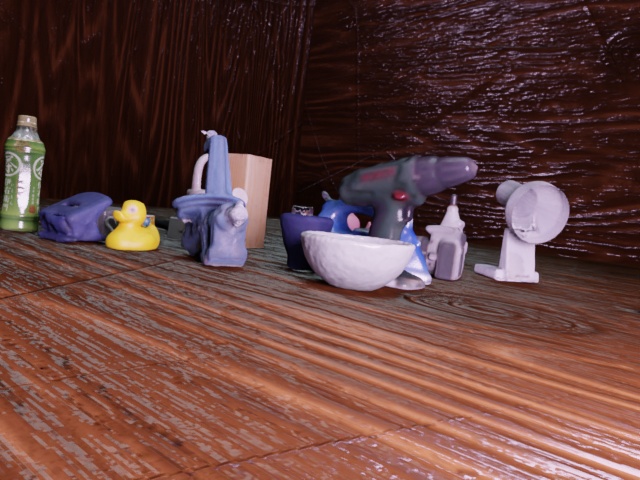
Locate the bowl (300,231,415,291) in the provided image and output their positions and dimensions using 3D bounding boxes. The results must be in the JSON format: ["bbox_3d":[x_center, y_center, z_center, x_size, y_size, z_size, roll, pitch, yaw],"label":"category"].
[{"bbox_3d":[0.051,0.032,0.827,0.167,0.075,0.167,6,4,0],"label":"bowl"}]

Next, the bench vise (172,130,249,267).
[{"bbox_3d":[-0.158,-0.071,0.941,0.206,0.220,0.122,10,5,42],"label":"bench vise"}]

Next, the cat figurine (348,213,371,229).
[{"bbox_3d":[0.085,-0.024,1.463,0.128,0.118,0.067,4,5,-38],"label":"cat figurine"}]

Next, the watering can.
[{"bbox_3d":[-0.217,-0.079,1.169,0.172,0.194,0.101,8,4,18],"label":"watering can"}]

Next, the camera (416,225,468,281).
[{"bbox_3d":[0.219,0.019,1.144,0.136,0.101,0.143,8,4,18],"label":"camera"}]

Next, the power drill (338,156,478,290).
[{"bbox_3d":[0.128,-0.031,0.905,0.228,0.208,0.076,9,4,35],"label":"power drill"}]

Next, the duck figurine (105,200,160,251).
[{"bbox_3d":[-0.328,-0.027,1.015,0.077,0.086,0.105,8,4,28],"label":"duck figurine"}]

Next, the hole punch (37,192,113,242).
[{"bbox_3d":[-0.439,-0.043,1.028,0.108,0.091,0.101,9,4,33],"label":"hole punch"}]

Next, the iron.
[{"bbox_3d":[0.090,-0.010,1.036,0.257,0.141,0.119,9,4,34],"label":"iron"}]

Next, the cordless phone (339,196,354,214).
[{"bbox_3d":[0.039,-0.071,1.590,0.148,0.185,0.093,4,4,-32],"label":"cordless phone"}]

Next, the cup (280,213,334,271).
[{"bbox_3d":[-0.033,0.003,0.982,0.092,0.095,0.117,4,4,-30],"label":"cup"}]

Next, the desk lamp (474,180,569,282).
[{"bbox_3d":[0.412,-0.020,1.197,0.118,0.213,0.203,6,4,-9],"label":"desk lamp"}]

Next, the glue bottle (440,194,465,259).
[{"bbox_3d":[0.300,-0.019,1.317,0.077,0.173,0.037,9,4,34],"label":"glue bottle"}]
